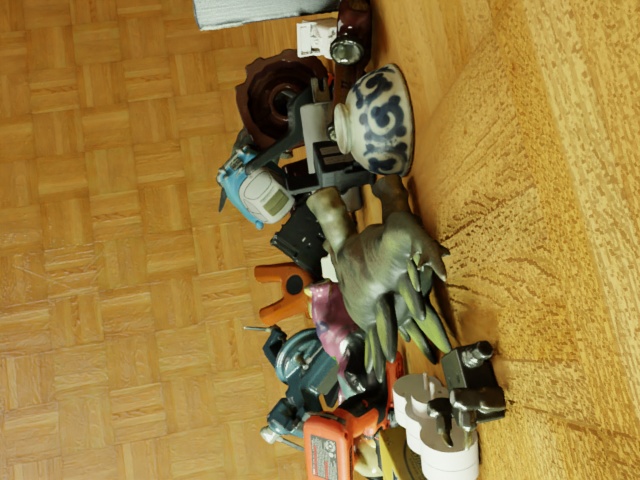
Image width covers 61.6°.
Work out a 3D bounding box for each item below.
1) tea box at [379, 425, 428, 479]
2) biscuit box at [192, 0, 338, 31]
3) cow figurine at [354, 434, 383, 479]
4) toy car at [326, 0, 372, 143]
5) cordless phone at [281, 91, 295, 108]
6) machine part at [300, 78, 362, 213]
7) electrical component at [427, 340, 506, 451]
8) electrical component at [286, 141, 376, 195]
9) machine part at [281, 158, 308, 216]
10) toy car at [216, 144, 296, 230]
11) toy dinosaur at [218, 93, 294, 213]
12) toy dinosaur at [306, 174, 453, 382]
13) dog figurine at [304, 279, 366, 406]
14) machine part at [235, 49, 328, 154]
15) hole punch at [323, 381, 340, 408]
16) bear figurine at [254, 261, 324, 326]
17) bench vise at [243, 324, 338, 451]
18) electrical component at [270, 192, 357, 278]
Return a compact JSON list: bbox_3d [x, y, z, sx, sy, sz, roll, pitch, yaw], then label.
[{"bbox_3d":[0.117,0.281,0.568,0.170,0.068,0.098,-123,25,-77],"label":"tea box"},{"bbox_3d":[-0.065,-0.325,0.704,0.059,0.203,0.062,-103,6,-50],"label":"biscuit box"},{"bbox_3d":[0.072,0.350,0.926,0.127,0.085,0.195,41,166,-16],"label":"cow figurine"},{"bbox_3d":[0.037,-0.202,0.655,0.202,0.053,0.089,90,-176,-60],"label":"toy car"},{"bbox_3d":[-0.013,-0.231,1.039,0.147,0.089,0.184,-125,15,-74],"label":"cordless phone"},{"bbox_3d":[0.018,-0.126,0.826,0.079,0.079,0.243,-134,34,-79],"label":"machine part"},{"bbox_3d":[0.118,0.128,0.442,0.102,0.045,0.078,103,156,-73],"label":"electrical component"},{"bbox_3d":[0.012,-0.098,0.734,0.047,0.119,0.075,87,173,-46],"label":"electrical component"},{"bbox_3d":[-0.018,-0.064,1.093,0.201,0.087,0.200,-134,29,-81],"label":"machine part"},{"bbox_3d":[-0.094,-0.083,0.914,0.103,0.109,0.161,39,174,38],"label":"toy car"},{"bbox_3d":[-0.112,-0.225,1.117,0.405,0.131,0.192,-77,3,-53],"label":"toy dinosaur"},{"bbox_3d":[0.066,0.035,0.548,0.471,0.105,0.198,71,180,-72],"label":"toy dinosaur"},{"bbox_3d":[0.049,0.162,0.846,0.191,0.108,0.219,136,122,-81],"label":"dog figurine"},{"bbox_3d":[-0.057,-0.234,0.923,0.056,0.179,0.179,-154,55,-86],"label":"machine part"},{"bbox_3d":[0.062,0.246,1.001,0.142,0.092,0.115,-111,38,-71],"label":"hole punch"},{"bbox_3d":[-0.020,0.101,1.030,0.195,0.132,0.120,26,-130,-63],"label":"bear figurine"},{"bbox_3d":[-0.049,0.238,0.969,0.241,0.128,0.223,38,103,52],"label":"bench vise"},{"bbox_3d":[-0.002,-0.003,0.921,0.115,0.134,0.058,-56,-2,-7],"label":"electrical component"}]
